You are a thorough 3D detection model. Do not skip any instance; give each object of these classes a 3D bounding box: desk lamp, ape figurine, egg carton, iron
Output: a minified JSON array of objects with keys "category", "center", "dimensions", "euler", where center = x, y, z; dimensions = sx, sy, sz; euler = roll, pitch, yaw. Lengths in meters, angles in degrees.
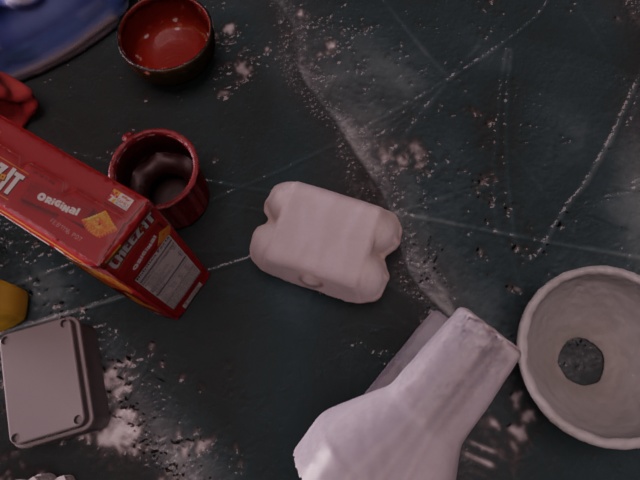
[{"category":"desk lamp","center":[0.082,0.141,0.475],"dimensions":[0.117,0.213,0.203],"euler":[37,77,13]},{"category":"ape figurine","center":[-0.372,-0.165,0.655],"dimensions":[0.078,0.092,0.076],"euler":[-13,72,-2]},{"category":"egg carton","center":[0.006,0.002,0.600],"dimensions":[0.150,0.069,0.107],"euler":[17,73,7]},{"category":"iron","center":[-0.348,-0.289,0.670],"dimensions":[0.258,0.141,0.118],"euler":[-43,75,-11]}]

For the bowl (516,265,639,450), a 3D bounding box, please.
[{"category":"bowl","center":[0.264,0.114,0.551],"dimensions":[0.167,0.075,0.167],"euler":[-1,72,2]}]
